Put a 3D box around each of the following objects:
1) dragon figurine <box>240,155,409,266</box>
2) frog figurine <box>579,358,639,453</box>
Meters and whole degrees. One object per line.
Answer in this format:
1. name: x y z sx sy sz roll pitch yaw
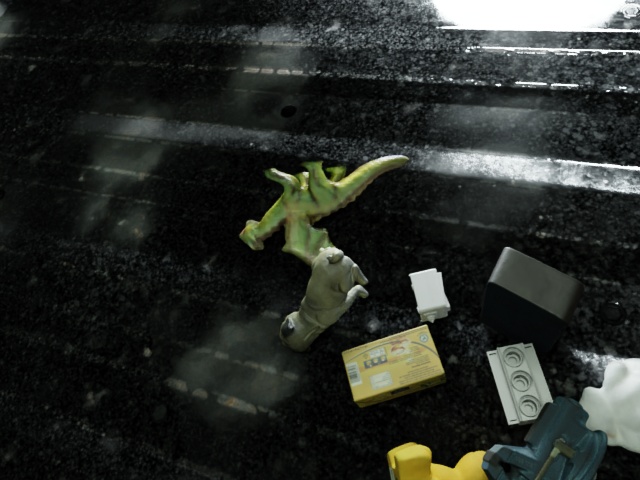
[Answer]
1. dragon figurine: 0.004 -0.058 1.158 0.409 0.121 0.246 -7 76 14
2. frog figurine: 0.476 0.260 0.809 0.159 0.121 0.139 -4 79 1
